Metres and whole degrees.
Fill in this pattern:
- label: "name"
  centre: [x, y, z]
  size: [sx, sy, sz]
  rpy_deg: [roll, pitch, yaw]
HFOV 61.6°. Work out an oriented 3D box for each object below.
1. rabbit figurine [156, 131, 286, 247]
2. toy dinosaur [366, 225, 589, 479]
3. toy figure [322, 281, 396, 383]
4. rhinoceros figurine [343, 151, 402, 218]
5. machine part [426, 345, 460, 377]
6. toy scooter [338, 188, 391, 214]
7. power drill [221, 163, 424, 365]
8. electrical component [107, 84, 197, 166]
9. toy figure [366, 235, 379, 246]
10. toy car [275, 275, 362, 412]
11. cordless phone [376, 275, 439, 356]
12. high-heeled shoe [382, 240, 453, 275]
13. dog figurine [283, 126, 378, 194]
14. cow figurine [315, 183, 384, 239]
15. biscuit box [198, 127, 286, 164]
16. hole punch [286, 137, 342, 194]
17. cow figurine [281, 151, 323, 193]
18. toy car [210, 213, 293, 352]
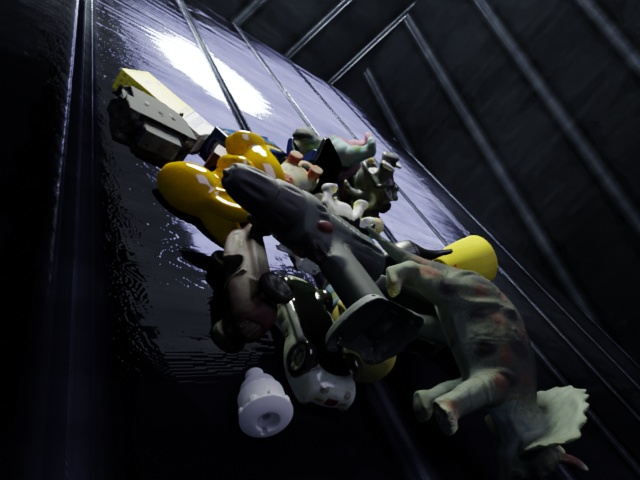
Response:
- label: "rabbit figurine"
  centre: [-0.137, -0.062, 0.746]
  size: [0.173, 0.122, 0.162]
  rpy_deg: [-1, 50, -42]
- label: "toy dinosaur"
  centre: [0.196, 0.124, 0.681]
  size: [0.192, 0.131, 0.405]
  rpy_deg: [-7, 60, -12]
- label: "toy figure"
  centre: [0.048, 0.108, 0.698]
  size: [0.082, 0.089, 0.180]
  rpy_deg: [8, 20, -20]
- label: "rhinoceros figurine"
  centre: [0.106, -0.095, 1.120]
  size: [0.112, 0.190, 0.073]
  rpy_deg: [24, 17, 19]
- label: "machine part"
  centre: [0.221, 0.185, 0.861]
  size: [0.139, 0.084, 0.039]
  rpy_deg: [48, -7, 3]
- label: "toy scooter"
  centre: [0.098, -0.138, 1.369]
  size: [0.183, 0.075, 0.135]
  rpy_deg: [22, 26, -48]
- label: "power drill"
  centre: [0.005, 0.026, 0.568]
  size: [0.232, 0.086, 0.207]
  rpy_deg: [30, 14, -42]
- label: "electrical component"
  centre: [-0.255, -0.170, 0.818]
  size: [0.115, 0.058, 0.134]
  rpy_deg: [20, 25, -39]
- label: "toy figure"
  centre: [0.076, 0.033, 0.946]
  size: [0.057, 0.064, 0.154]
  rpy_deg: [42, 17, -12]
- label: "toy car"
  centre: [-0.012, 0.109, 0.621]
  size: [0.073, 0.056, 0.202]
  rpy_deg: [21, 24, -28]
- label: "cordless phone"
  centre: [0.137, 0.104, 0.851]
  size: [0.147, 0.088, 0.184]
  rpy_deg: [20, 6, 7]
- label: "high-heeled shoe"
  centre: [0.122, 0.053, 0.919]
  size: [0.145, 0.248, 0.086]
  rpy_deg: [-10, 76, -20]
- label: "dog figurine"
  centre: [0.021, -0.166, 1.211]
  size: [0.108, 0.219, 0.191]
  rpy_deg: [-85, 167, -65]
- label: "cow figurine"
  centre: [0.057, -0.031, 1.043]
  size: [0.167, 0.068, 0.098]
  rpy_deg: [26, 52, -26]
- label: "biscuit box"
  centre: [-0.139, -0.162, 1.006]
  size: [0.063, 0.059, 0.202]
  rpy_deg: [43, 18, 13]
- label: "hole punch"
  centre: [-0.023, -0.138, 1.088]
  size: [0.092, 0.116, 0.142]
  rpy_deg: [9, -25, 22]
- label: "cow figurine"
  centre: [-0.056, -0.083, 0.920]
  size: [0.085, 0.127, 0.195]
  rpy_deg: [39, 33, 4]
- label: "toy car"
  centre: [-0.085, 0.035, 0.600]
  size: [0.053, 0.089, 0.202]
  rpy_deg: [33, 20, -29]
